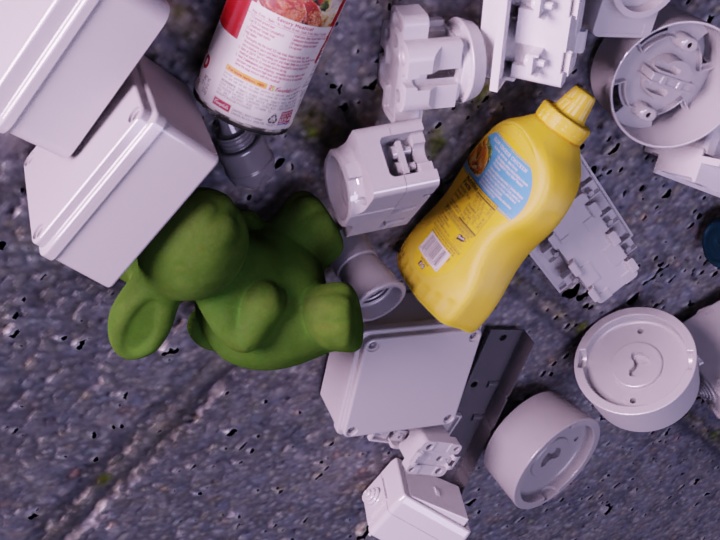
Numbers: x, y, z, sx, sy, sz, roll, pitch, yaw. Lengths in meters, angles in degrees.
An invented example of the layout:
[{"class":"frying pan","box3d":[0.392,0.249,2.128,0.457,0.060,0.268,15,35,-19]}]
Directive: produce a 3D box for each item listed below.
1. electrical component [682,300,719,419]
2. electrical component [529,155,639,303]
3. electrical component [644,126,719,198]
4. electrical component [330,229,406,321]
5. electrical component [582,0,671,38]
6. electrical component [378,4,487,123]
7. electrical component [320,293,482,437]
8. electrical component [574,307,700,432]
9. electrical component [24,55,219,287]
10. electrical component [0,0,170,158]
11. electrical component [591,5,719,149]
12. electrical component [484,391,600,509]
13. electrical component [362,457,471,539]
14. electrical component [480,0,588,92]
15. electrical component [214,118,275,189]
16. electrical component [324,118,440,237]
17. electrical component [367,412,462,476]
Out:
[{"class":"electrical component","box3d":[0.350,0.077,1.013,0.100,0.099,0.048,-30,146,-1]},{"class":"electrical component","box3d":[0.173,-0.030,0.864,0.079,0.063,0.121,-39,133,7]},{"class":"electrical component","box3d":[0.306,-0.091,0.880,0.121,0.079,0.063,14,97,-34]},{"class":"electrical component","box3d":[0.000,0.000,0.802,0.044,0.065,0.044,-23,150,-14]},{"class":"electrical component","box3d":[0.182,-0.208,0.733,0.050,0.055,0.089,-4,127,-23]},{"class":"electrical component","box3d":[0.049,-0.139,0.722,0.057,0.058,0.078,-8,129,-17]},{"class":"electrical component","box3d":[0.032,0.076,0.884,0.109,0.056,0.108,-4,127,-24]},{"class":"electrical component","box3d":[0.255,0.095,0.977,0.108,0.108,0.060,-34,139,2]},{"class":"electrical component","box3d":[-0.147,-0.065,0.648,0.056,0.108,0.108,33,107,-35]},{"class":"electrical component","box3d":[-0.169,-0.132,0.607,0.057,0.078,0.113,26,112,-41]},{"class":"electrical component","box3d":[0.225,-0.145,0.799,0.099,0.064,0.099,-13,130,-16]},{"class":"electrical component","box3d":[0.165,0.163,1.010,0.108,0.060,0.108,-26,139,-26]},{"class":"electrical component","box3d":[0.048,0.218,0.990,0.096,0.061,0.061,33,108,-19]},{"class":"electrical component","box3d":[0.118,-0.185,0.705,0.063,0.078,0.121,16,130,18]},{"class":"electrical component","box3d":[-0.081,-0.085,0.717,0.035,0.035,0.061,-27,130,-4]},{"class":"electrical component","box3d":[0.010,-0.062,0.743,0.056,0.050,0.089,-13,167,-17]},{"class":"electrical component","box3d":[0.054,0.146,0.946,0.081,0.063,0.042,12,118,-32]}]
